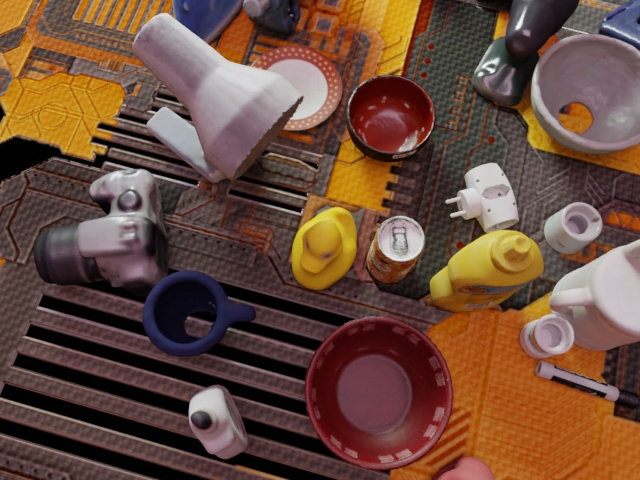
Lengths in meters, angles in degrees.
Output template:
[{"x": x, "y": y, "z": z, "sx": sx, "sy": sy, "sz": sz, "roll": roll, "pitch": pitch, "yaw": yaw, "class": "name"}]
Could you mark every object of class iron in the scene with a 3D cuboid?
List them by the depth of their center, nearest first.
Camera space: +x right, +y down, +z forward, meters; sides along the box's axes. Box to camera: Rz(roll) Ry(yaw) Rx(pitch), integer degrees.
[{"x": -0.150, "y": -0.393, "z": 0.763, "sx": 0.118, "sy": 0.141, "sz": 0.258, "roll": 11, "pitch": 73, "yaw": 2, "class": "iron"}]

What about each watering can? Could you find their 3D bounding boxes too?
[{"x": 0.340, "y": 0.054, "z": 0.611, "sx": 0.173, "sy": 0.194, "sz": 0.101, "roll": -27, "pitch": 75, "yaw": -9, "class": "watering can"}]

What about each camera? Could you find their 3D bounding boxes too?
[{"x": -0.254, "y": -0.005, "z": 0.662, "sx": 0.137, "sy": 0.101, "sz": 0.143, "roll": -7, "pitch": 73, "yaw": -4, "class": "camera"}]

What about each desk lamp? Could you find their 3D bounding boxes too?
[{"x": -0.121, "y": -0.145, "z": 0.649, "sx": 0.203, "sy": 0.213, "sz": 0.118, "roll": 37, "pitch": 76, "yaw": 10, "class": "desk lamp"}]

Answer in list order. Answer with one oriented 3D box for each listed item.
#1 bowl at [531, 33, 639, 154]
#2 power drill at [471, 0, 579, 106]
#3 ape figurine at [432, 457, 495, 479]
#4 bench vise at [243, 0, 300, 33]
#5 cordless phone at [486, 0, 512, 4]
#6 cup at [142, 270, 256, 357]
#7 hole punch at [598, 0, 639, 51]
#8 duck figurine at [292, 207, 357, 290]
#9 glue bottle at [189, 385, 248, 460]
[{"x": 0.347, "y": -0.177, "z": 0.745, "sx": 0.167, "sy": 0.075, "sz": 0.167, "roll": 0, "pitch": 73, "yaw": -1, "class": "bowl"}, {"x": 0.257, "y": -0.259, "z": 0.698, "sx": 0.075, "sy": 0.208, "sz": 0.230, "roll": 28, "pitch": 74, "yaw": 7, "class": "power drill"}, {"x": 0.158, "y": 0.266, "z": 0.594, "sx": 0.077, "sy": 0.092, "sz": 0.076, "roll": 35, "pitch": 75, "yaw": 9, "class": "ape figurine"}, {"x": -0.033, "y": -0.385, "z": 0.722, "sx": 0.121, "sy": 0.220, "sz": 0.207, "roll": 5, "pitch": 73, "yaw": 0, "class": "bench vise"}, {"x": 0.270, "y": -0.422, "z": 0.760, "sx": 0.094, "sy": 0.185, "sz": 0.147, "roll": -2, "pitch": 73, "yaw": -2, "class": "cordless phone"}, {"x": -0.127, "y": 0.088, "z": 0.639, "sx": 0.117, "sy": 0.095, "sz": 0.091, "roll": -1, "pitch": 73, "yaw": -2, "class": "cup"}, {"x": 0.438, "y": -0.282, "z": 0.771, "sx": 0.109, "sy": 0.091, "sz": 0.101, "roll": -33, "pitch": 76, "yaw": -11, "class": "hole punch"}, {"x": 0.006, "y": 0.002, "z": 0.674, "sx": 0.077, "sy": 0.086, "sz": 0.105, "roll": 27, "pitch": 74, "yaw": 7, "class": "duck figurine"}, {"x": -0.106, "y": 0.181, "z": 0.570, "sx": 0.037, "sy": 0.173, "sz": 0.078, "roll": -28, "pitch": 75, "yaw": -9, "class": "glue bottle"}]
